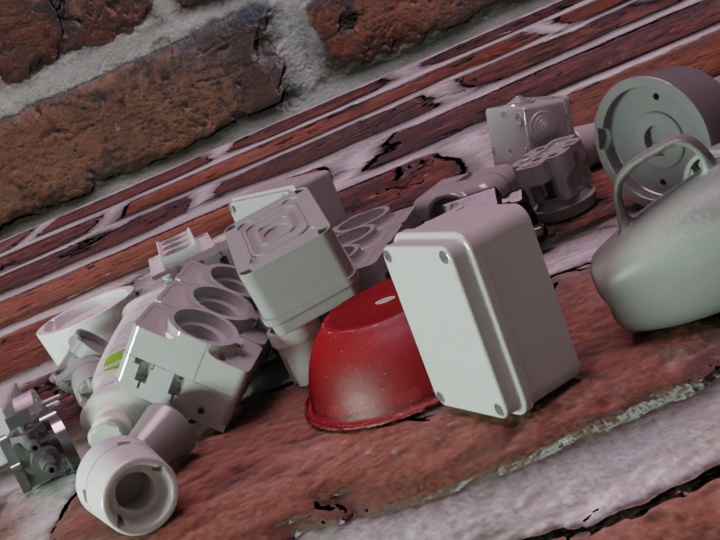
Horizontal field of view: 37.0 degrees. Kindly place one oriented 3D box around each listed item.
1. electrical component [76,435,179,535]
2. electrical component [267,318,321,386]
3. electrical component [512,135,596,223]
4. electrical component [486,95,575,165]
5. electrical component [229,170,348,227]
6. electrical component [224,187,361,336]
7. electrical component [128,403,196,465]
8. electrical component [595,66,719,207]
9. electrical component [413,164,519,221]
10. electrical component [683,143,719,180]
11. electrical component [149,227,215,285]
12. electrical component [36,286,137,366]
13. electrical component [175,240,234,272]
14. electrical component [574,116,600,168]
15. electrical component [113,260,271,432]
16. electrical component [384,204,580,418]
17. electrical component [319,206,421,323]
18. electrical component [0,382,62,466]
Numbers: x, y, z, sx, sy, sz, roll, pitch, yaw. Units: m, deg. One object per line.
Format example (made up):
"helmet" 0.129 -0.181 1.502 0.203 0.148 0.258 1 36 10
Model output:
"electrical component" -0.146 0.137 0.679 0.055 0.055 0.047 -30 19 -24
"electrical component" -0.043 0.059 0.811 0.040 0.046 0.040 -22 14 6
"electrical component" 0.173 -0.077 0.943 0.058 0.057 0.078 -11 19 41
"electrical component" 0.163 -0.117 1.023 0.048 0.099 0.100 -14 11 -16
"electrical component" -0.062 -0.034 1.055 0.056 0.108 0.109 -31 16 -37
"electrical component" -0.052 -0.008 0.813 0.078 0.057 0.113 -29 25 -2
"electrical component" -0.151 0.128 0.744 0.044 0.044 0.065 -11 23 40
"electrical component" 0.246 -0.107 0.844 0.060 0.108 0.108 -26 13 -33
"electrical component" 0.099 -0.055 0.986 0.095 0.053 0.059 -11 19 40
"electrical component" 0.267 -0.067 0.764 0.047 0.055 0.055 -29 14 -35
"electrical component" -0.205 -0.005 1.268 0.079 0.063 0.121 -25 14 -7
"electrical component" -0.271 0.068 1.112 0.108 0.060 0.108 -22 14 6
"electrical component" -0.144 0.003 1.157 0.089 0.055 0.050 -27 15 -15
"electrical component" 0.236 -0.129 1.056 0.055 0.045 0.045 -25 14 -8
"electrical component" -0.118 0.051 0.839 0.089 0.061 0.150 23 20 0
"electrical component" 0.070 0.023 0.627 0.057 0.113 0.078 -27 14 -26
"electrical component" 0.000 0.000 0.926 0.089 0.061 0.150 -18 15 22
"electrical component" -0.303 0.131 0.962 0.076 0.047 0.083 -24 14 -5
